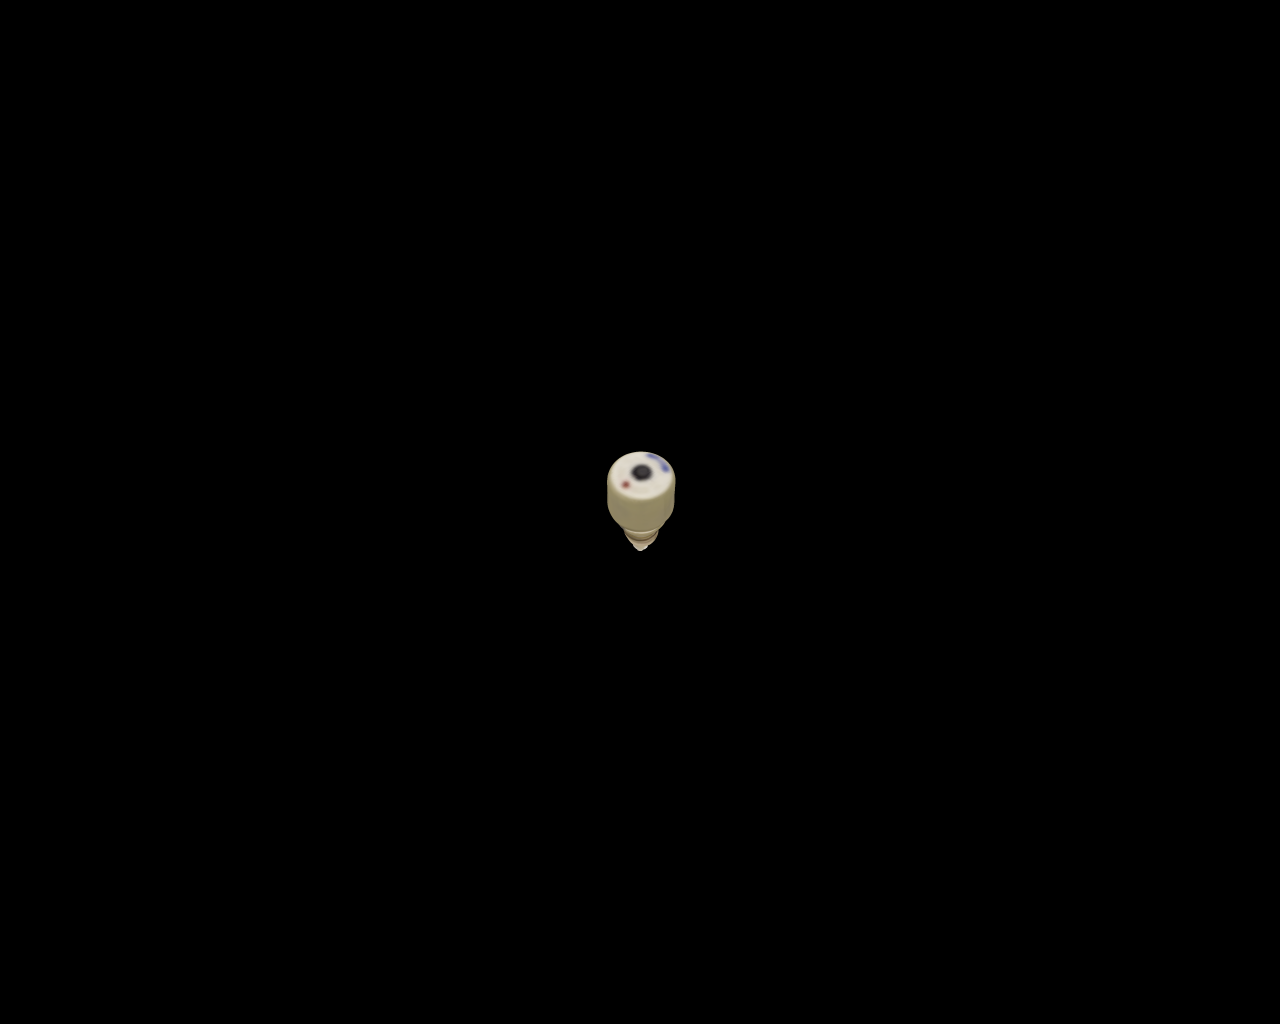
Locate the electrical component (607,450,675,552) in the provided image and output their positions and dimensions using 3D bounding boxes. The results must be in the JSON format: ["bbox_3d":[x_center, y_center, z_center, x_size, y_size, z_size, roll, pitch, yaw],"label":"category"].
[{"bbox_3d":[0.001,-0.003,0.650,0.040,0.040,0.078,0,-37,0],"label":"electrical component"}]
